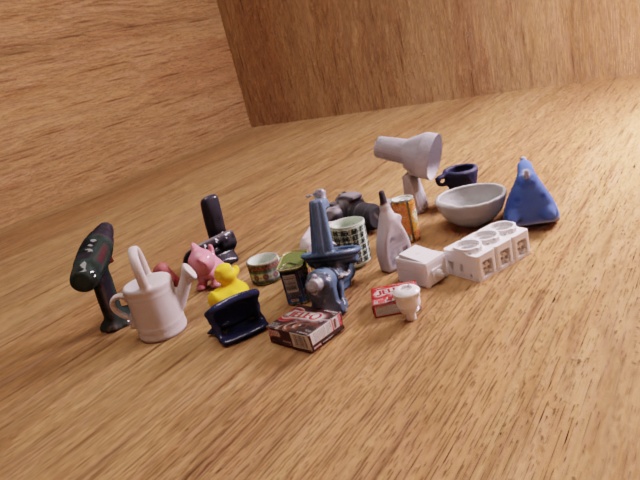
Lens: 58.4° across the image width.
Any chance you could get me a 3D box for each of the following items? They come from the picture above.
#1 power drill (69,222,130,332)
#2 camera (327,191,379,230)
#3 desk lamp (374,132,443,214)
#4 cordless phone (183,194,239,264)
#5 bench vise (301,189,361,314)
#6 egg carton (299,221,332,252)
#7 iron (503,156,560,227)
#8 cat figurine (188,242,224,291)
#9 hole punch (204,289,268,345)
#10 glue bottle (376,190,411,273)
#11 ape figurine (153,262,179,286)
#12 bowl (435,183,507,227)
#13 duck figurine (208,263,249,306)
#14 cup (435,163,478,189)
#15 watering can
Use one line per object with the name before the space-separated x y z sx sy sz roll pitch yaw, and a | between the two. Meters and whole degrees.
power drill | -0.478 0.086 1.275 0.075 0.209 0.229 -14 19 0
camera | 0.087 -0.067 1.478 0.143 0.101 0.136 -27 23 -33
desk lamp | 0.229 -0.176 1.511 0.202 0.214 0.118 -1 23 32
cordless phone | -0.295 -0.015 1.466 0.093 0.185 0.148 6 28 44
bench vise | 0.020 0.021 1.099 0.121 0.220 0.207 -13 19 1
egg carton | 0.013 0.005 1.376 0.107 0.069 0.150 -8 20 16
iron | 0.472 -0.123 1.310 0.118 0.141 0.258 -7 20 18
cat figurine | -0.271 0.054 1.362 0.067 0.118 0.128 -9 20 12
hole punch | -0.169 0.137 1.103 0.109 0.091 0.100 -22 21 -22
glue bottle | 0.147 -0.022 1.204 0.078 0.173 0.037 -24 22 -27
ape figurine | -0.364 0.096 1.346 0.076 0.092 0.077 -19 20 -15
bowl | 0.359 -0.075 1.354 0.167 0.075 0.167 -12 19 5
duck figurine | -0.208 0.095 1.253 0.077 0.086 0.105 1 25 37
cup | 0.362 -0.141 1.505 0.118 0.095 0.091 -18 20 -12
watering can | -0.340 0.099 1.168 0.173 0.194 0.100 -25 22 -28
